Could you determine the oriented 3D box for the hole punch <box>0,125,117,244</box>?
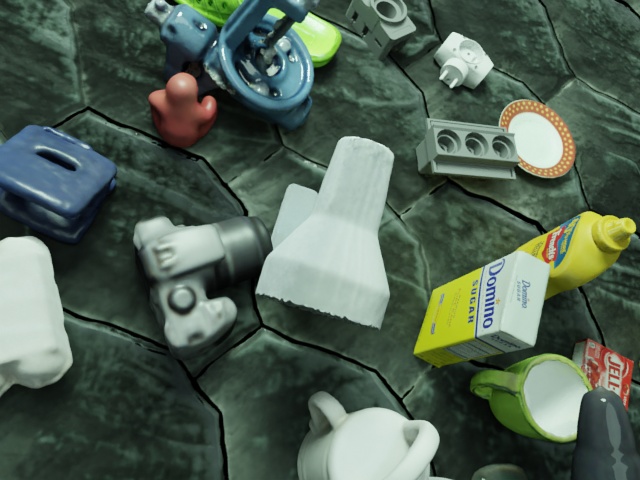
[{"bbox_3d":[-0.274,-0.067,0.584,0.109,0.091,0.101,26,65,-7],"label":"hole punch"}]

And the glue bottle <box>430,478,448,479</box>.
[{"bbox_3d":[0.162,0.267,0.557,0.078,0.173,0.037,36,64,-2],"label":"glue bottle"}]

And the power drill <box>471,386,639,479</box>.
[{"bbox_3d":[0.237,0.270,0.561,0.076,0.208,0.229,-1,71,-18],"label":"power drill"}]

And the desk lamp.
[{"bbox_3d":[0.005,0.002,0.582,0.118,0.213,0.203,18,66,-11],"label":"desk lamp"}]

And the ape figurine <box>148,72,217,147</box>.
[{"bbox_3d":[-0.157,-0.155,0.655,0.078,0.092,0.076,20,65,-10],"label":"ape figurine"}]

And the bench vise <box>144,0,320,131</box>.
[{"bbox_3d":[-0.090,-0.215,0.628,0.208,0.219,0.121,7,68,-15],"label":"bench vise"}]

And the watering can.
[{"bbox_3d":[0.057,0.213,0.531,0.173,0.193,0.101,30,64,-5],"label":"watering can"}]

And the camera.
[{"bbox_3d":[-0.112,0.033,0.595,0.137,0.100,0.143,-19,77,-23],"label":"camera"}]

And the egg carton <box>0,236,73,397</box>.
[{"bbox_3d":[-0.299,0.073,0.536,0.107,0.069,0.150,-14,75,-22],"label":"egg carton"}]
